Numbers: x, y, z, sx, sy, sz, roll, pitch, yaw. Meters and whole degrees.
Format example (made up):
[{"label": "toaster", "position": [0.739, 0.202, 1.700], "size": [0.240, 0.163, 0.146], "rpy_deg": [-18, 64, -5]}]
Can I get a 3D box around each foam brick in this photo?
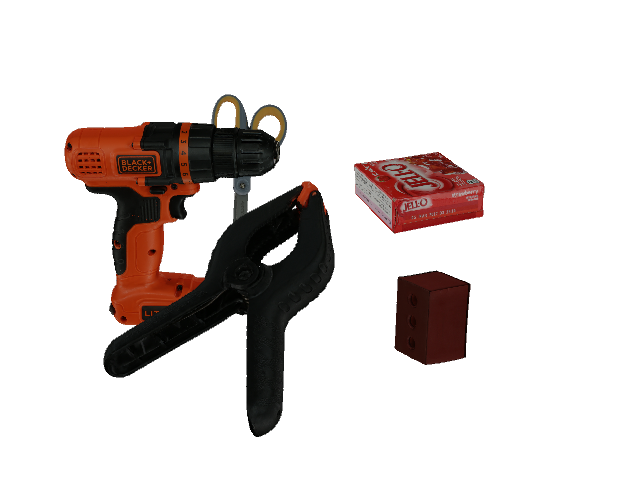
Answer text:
[{"label": "foam brick", "position": [0.108, 0.075, 1.038], "size": [0.051, 0.078, 0.053], "rpy_deg": [-9, 18, -32]}]

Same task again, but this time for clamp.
[{"label": "clamp", "position": [-0.036, 0.038, 0.640], "size": [0.120, 0.171, 0.039], "rpy_deg": [29, -24, 27]}]

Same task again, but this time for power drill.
[{"label": "power drill", "position": [-0.125, -0.016, 0.946], "size": [0.184, 0.188, 0.057], "rpy_deg": [1, 26, 5]}]

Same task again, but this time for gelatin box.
[{"label": "gelatin box", "position": [0.074, -0.039, 0.816], "size": [0.073, 0.030, 0.089], "rpy_deg": [-9, 23, -14]}]

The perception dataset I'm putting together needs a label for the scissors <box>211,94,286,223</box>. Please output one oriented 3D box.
[{"label": "scissors", "position": [-0.073, -0.072, 1.220], "size": [0.096, 0.202, 0.016], "rpy_deg": [-12, -7, -14]}]
